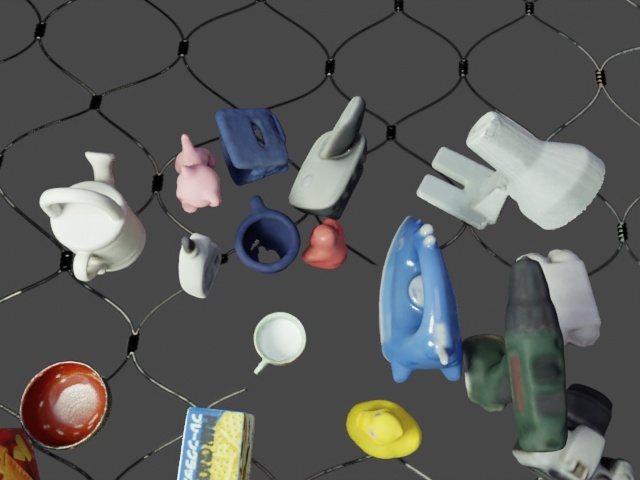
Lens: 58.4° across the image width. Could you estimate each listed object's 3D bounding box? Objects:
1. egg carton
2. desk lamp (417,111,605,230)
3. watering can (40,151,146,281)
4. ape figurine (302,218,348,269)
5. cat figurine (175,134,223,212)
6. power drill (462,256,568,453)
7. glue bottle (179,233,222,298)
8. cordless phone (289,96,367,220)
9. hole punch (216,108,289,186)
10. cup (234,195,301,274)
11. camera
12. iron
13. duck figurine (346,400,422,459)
[{"bbox_3d":[0.349,0.089,0.854,0.107,0.069,0.150,-8,73,-6],"label":"egg carton"},{"bbox_3d":[0.268,-0.091,0.830,0.203,0.213,0.118,27,72,5],"label":"desk lamp"},{"bbox_3d":[-0.311,-0.036,0.781,0.101,0.194,0.173,-16,74,-9],"label":"watering can"},{"bbox_3d":[0.008,0.003,0.845,0.078,0.092,0.076,-35,78,-14],"label":"ape figurine"},{"bbox_3d":[-0.184,-0.096,0.849,0.067,0.118,0.128,-14,74,-8],"label":"cat figurine"},{"bbox_3d":[0.254,0.156,0.752,0.075,0.208,0.229,-5,73,-5],"label":"power drill"},{"bbox_3d":[-0.169,0.026,0.782,0.037,0.173,0.078,18,72,2],"label":"glue bottle"},{"bbox_3d":[0.017,-0.120,0.836,0.094,0.185,0.148,21,72,3],"label":"cordless phone"},{"bbox_3d":[-0.103,-0.155,0.888,0.101,0.091,0.108,-20,75,-10],"label":"hole punch"},{"bbox_3d":[-0.079,0.001,0.837,0.092,0.095,0.117,-16,74,-9],"label":"cup"},{"bbox_3d":[0.362,0.277,0.778,0.143,0.101,0.137,32,73,6],"label":"camera"},{"bbox_3d":[0.148,0.066,0.809,0.118,0.141,0.258,-1,72,-4],"label":"iron"},{"bbox_3d":[0.090,0.255,0.773,0.104,0.086,0.077,19,72,2],"label":"duck figurine"}]
